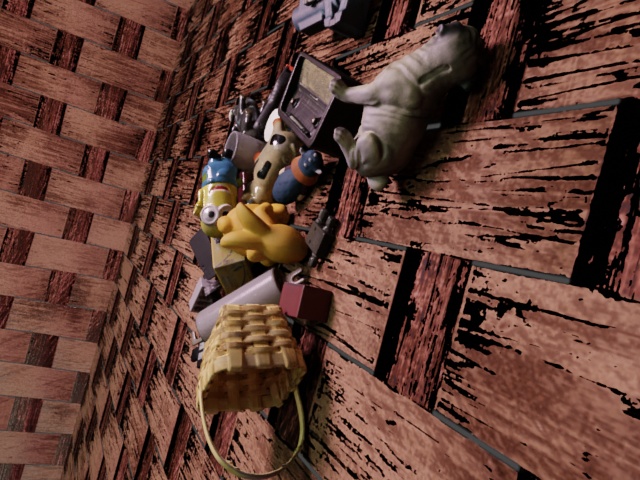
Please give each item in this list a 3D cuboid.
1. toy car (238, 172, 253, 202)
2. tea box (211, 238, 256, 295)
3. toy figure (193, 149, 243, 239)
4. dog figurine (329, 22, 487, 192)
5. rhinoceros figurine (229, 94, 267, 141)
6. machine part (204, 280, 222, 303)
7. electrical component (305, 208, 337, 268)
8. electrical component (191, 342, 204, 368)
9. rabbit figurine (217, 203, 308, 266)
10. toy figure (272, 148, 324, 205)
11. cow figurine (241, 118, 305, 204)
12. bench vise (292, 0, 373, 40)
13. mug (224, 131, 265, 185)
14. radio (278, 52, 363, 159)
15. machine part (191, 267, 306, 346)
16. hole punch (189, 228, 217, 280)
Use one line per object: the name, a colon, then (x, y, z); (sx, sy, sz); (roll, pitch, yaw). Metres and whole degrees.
toy car: (-0.166, -0.128, 1.236); (0.089, 0.053, 0.202); (126, 144, -54)
tea box: (-0.182, 0.023, 1.125); (0.170, 0.068, 0.098); (-108, 2, -48)
toy figure: (-0.198, -0.091, 1.079); (0.082, 0.089, 0.180); (-9, 66, 12)
dog figurine: (0.123, -0.161, 0.679); (0.191, 0.121, 0.172); (-9, 102, 43)
rhinoceros figurine: (-0.173, -0.296, 1.328); (0.190, 0.073, 0.112); (-120, 40, -52)
machine part: (-0.205, 0.150, 1.119); (0.084, 0.039, 0.138); (-116, 11, -60)
electrical component: (-0.002, -0.003, 0.893); (0.094, 0.021, 0.063); (-68, 28, 15)
electrical component: (-0.244, 0.250, 1.189); (0.119, 0.048, 0.075); (-39, 43, 50)
rabbit figurine: (-0.096, -0.012, 0.965); (0.173, 0.162, 0.122); (26, 90, 44)
toy figure: (-0.036, -0.119, 0.976); (0.154, 0.064, 0.058); (-40, 23, 48)
cow figurine: (-0.096, -0.132, 1.080); (0.195, 0.085, 0.127); (-52, 28, 35)
bench vise: (0.031, -0.486, 0.982); (0.224, 0.129, 0.240); (-2, 81, 63)
mug: (-0.149, -0.172, 1.167); (0.081, 0.107, 0.109); (-18, 64, 60)
radio: (0.001, -0.242, 0.957); (0.131, 0.073, 0.230); (-64, 28, 19)
machine part: (-0.127, 0.120, 0.930); (0.243, 0.079, 0.079); (-31, 42, 13)
hole punch: (-0.238, 0.026, 1.276); (0.142, 0.092, 0.115); (-31, 80, 50)
